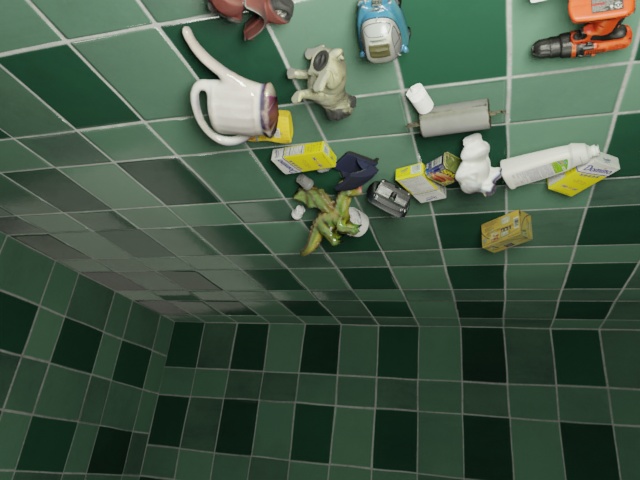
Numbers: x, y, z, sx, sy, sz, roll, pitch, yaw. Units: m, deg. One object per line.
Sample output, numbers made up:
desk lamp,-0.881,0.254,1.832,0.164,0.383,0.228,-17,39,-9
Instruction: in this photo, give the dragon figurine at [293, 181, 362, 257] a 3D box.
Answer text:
dragon figurine,0.005,-0.090,1.787,0.405,0.241,0.124,-28,15,36

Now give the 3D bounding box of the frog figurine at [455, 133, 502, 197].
frog figurine,0.423,-0.211,1.427,0.139,0.157,0.123,-46,21,-16

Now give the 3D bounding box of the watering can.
watering can,-0.215,-0.358,1.266,0.224,0.106,0.339,5,-37,3
